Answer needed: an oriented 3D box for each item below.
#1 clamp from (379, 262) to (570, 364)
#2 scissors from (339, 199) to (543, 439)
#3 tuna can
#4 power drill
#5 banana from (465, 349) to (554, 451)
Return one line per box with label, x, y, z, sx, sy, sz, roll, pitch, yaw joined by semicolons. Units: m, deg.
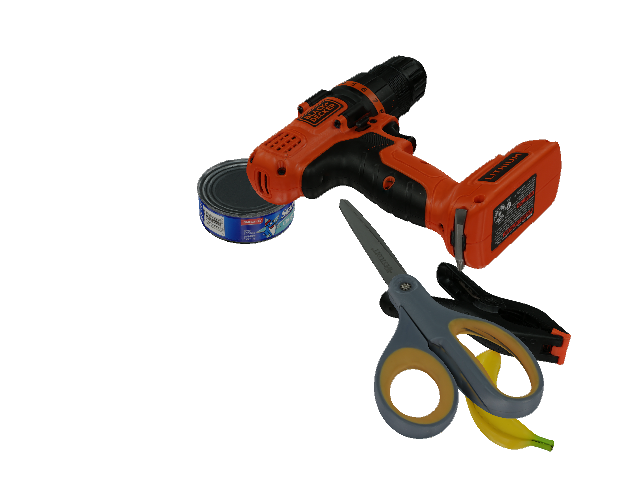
clamp;0.153;0.065;0.992;0.172;0.039;0.120;21;31;21
scissors;0.038;0.043;0.606;0.096;0.016;0.202;-29;45;-24
tuna can;-0.065;-0.035;0.940;0.086;0.034;0.086;1;38;-1
power drill;0.069;-0.062;0.751;0.188;0.057;0.184;24;49;34
banana;0.197;0.181;1.210;0.069;0.037;0.198;10;25;-15
